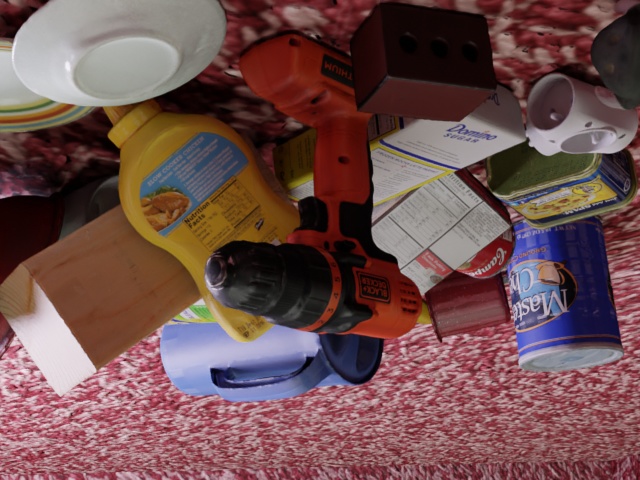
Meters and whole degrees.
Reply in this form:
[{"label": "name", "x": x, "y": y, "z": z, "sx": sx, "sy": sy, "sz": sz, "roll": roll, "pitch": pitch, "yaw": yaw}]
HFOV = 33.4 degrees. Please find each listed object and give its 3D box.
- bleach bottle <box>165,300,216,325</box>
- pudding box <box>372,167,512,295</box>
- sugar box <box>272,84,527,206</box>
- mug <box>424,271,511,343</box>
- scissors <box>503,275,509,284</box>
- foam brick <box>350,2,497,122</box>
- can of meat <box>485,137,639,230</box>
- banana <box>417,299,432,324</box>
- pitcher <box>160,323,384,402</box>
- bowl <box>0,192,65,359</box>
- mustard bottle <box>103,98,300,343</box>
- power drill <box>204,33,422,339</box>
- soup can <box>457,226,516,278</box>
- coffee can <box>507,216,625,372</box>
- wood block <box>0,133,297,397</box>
[{"label": "bleach bottle", "x": -0.169, "y": 0.049, "z": 0.978, "sx": 0.251, "sy": 0.068, "sz": 0.102, "roll": -8, "pitch": 160, "yaw": 16}, {"label": "pudding box", "x": 0.088, "y": -0.013, "z": 0.888, "sx": 0.114, "sy": 0.039, "sz": 0.090, "roll": -40, "pitch": 118, "yaw": 18}, {"label": "sugar box", "x": 0.056, "y": -0.072, "z": 0.804, "sx": 0.093, "sy": 0.048, "sz": 0.177, "roll": 14, "pitch": 151, "yaw": -43}, {"label": "mug", "x": 0.155, "y": 0.048, "z": 1.144, "sx": 0.081, "sy": 0.093, "sz": 0.117, "roll": -14, "pitch": 126, "yaw": 11}, {"label": "scissors", "x": 0.247, "y": 0.041, "z": 1.237, "sx": 0.096, "sy": 0.016, "sz": 0.202, "roll": 4, "pitch": 160, "yaw": -25}, {"label": "foam brick", "x": 0.065, "y": -0.111, "z": 0.676, "sx": 0.078, "sy": 0.053, "sz": 0.051, "roll": 2, "pitch": 160, "yaw": -22}, {"label": "can of meat", "x": 0.196, "y": -0.054, "z": 0.873, "sx": 0.102, "sy": 0.057, "sz": 0.083, "roll": -17, "pitch": 156, "yaw": 30}, {"label": "banana", "x": 0.076, "y": 0.055, "z": 1.145, "sx": 0.070, "sy": 0.037, "sz": 0.197, "roll": 31, "pitch": 175, "yaw": 23}, {"label": "pitcher", "x": -0.064, "y": 0.116, "z": 1.197, "sx": 0.243, "sy": 0.145, "sz": 0.149, "roll": -13, "pitch": 163, "yaw": 33}, {"label": "bowl", "x": -0.267, "y": 0.024, "z": 0.865, "sx": 0.055, "sy": 0.162, "sz": 0.162, "roll": 26, "pitch": 150, "yaw": -24}, {"label": "mustard bottle", "x": -0.081, "y": -0.028, "z": 0.733, "sx": 0.096, "sy": 0.191, "sz": 0.058, "roll": -42, "pitch": -174, "yaw": -11}, {"label": "power drill", "x": -0.008, "y": -0.032, "z": 0.683, "sx": 0.057, "sy": 0.187, "sz": 0.184, "roll": -16, "pitch": 160, "yaw": 35}, {"label": "soup can", "x": 0.125, "y": -0.007, "z": 0.981, "sx": 0.069, "sy": 0.068, "sz": 0.102, "roll": -19, "pitch": 156, "yaw": 37}, {"label": "coffee can", "x": 0.243, "y": 0.054, "z": 1.075, "sx": 0.103, "sy": 0.140, "sz": 0.103, "roll": -4, "pitch": 162, "yaw": -2}, {"label": "wood block", "x": -0.123, "y": 0.015, "z": 0.789, "sx": 0.205, "sy": 0.090, "sz": 0.091, "roll": -35, "pitch": -178, "yaw": -35}]
